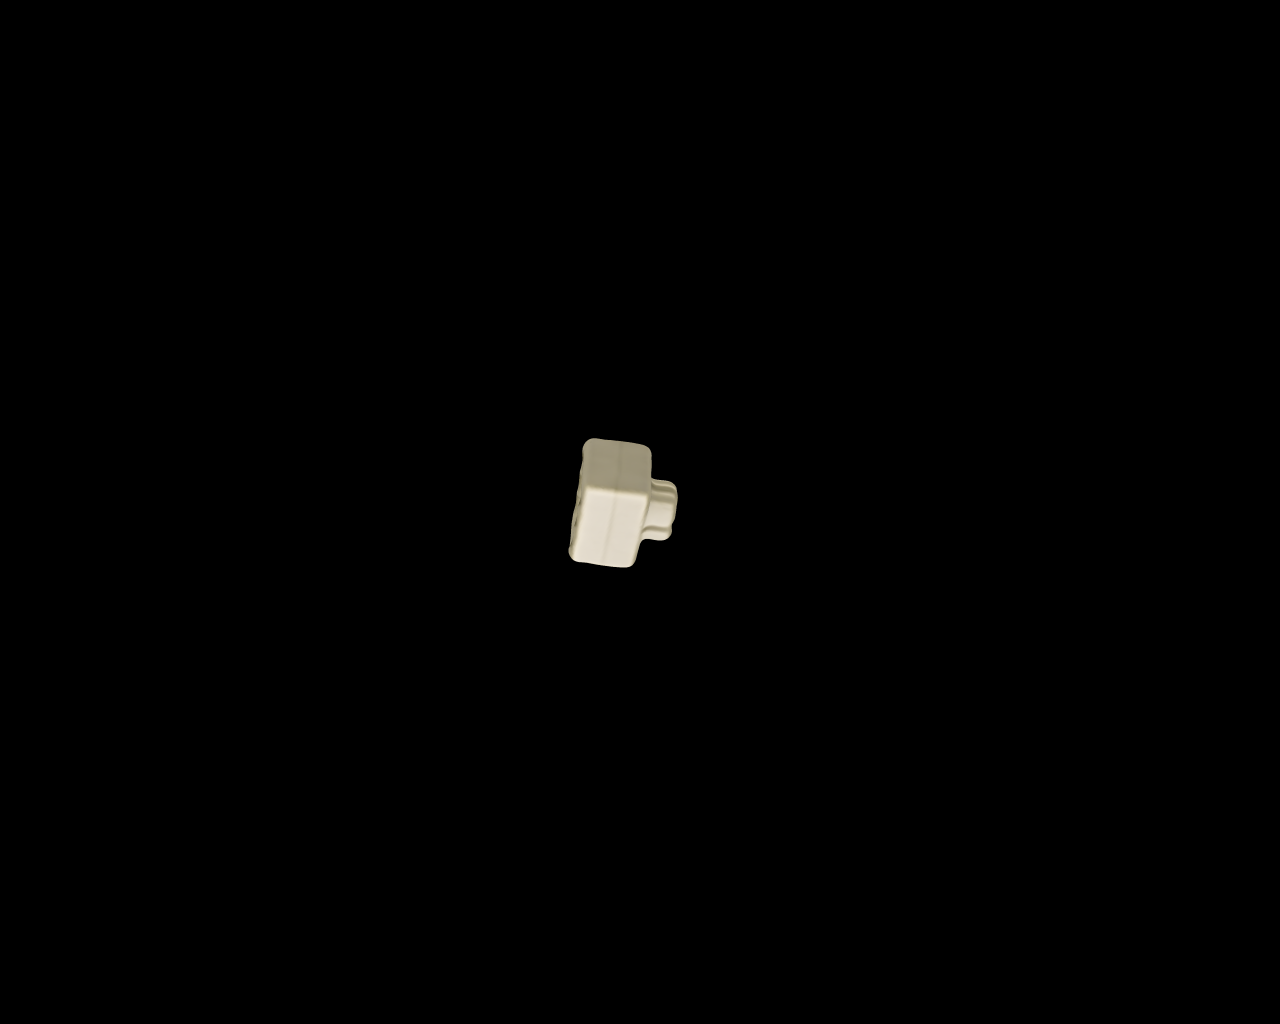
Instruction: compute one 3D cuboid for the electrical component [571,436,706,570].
[{"bbox_3d":[0.001,-0.003,0.650,0.077,0.065,0.047,7,43,-7],"label":"electrical component"}]
